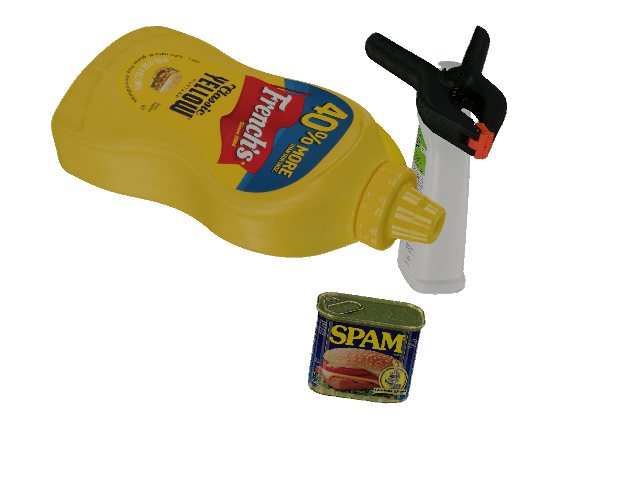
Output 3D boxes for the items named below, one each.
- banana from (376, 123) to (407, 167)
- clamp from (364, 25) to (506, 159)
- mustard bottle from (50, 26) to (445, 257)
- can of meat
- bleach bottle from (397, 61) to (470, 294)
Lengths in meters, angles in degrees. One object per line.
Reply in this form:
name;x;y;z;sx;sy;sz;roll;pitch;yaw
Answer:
banana;0.027;-0.048;0.740;0.069;0.037;0.198;-4;28;-8
clamp;0.107;-0.138;0.950;0.120;0.039;0.171;-5;43;-3
mustard bottle;-0.029;-0.041;0.519;0.192;0.058;0.096;23;51;20
can of meat;0.041;0.102;1.005;0.102;0.084;0.057;8;19;-1
bleach bottle;0.135;-0.073;1.196;0.068;0.251;0.102;-1;25;-12
